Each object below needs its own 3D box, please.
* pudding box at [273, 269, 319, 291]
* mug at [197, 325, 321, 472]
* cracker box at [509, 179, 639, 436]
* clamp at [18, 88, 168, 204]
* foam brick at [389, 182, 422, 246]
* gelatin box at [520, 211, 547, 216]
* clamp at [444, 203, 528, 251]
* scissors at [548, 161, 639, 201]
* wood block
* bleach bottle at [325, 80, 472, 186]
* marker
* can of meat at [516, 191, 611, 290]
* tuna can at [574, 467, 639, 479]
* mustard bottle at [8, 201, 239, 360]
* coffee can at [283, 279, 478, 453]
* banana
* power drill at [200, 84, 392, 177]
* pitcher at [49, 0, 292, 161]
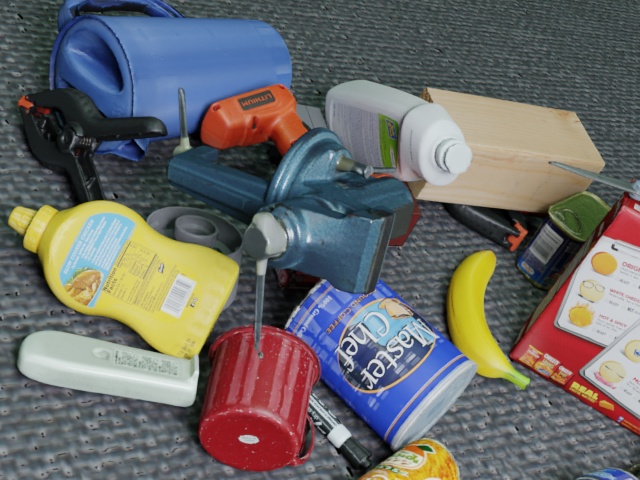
[{"bbox_3d":[-0.007,0.001,1.056,0.089,0.039,0.113,4,45,-27],"label":"pudding box"},{"bbox_3d":[-0.043,0.135,0.847,0.117,0.093,0.081,51,32,-31],"label":"mug"},{"bbox_3d":[0.309,0.071,1.025,0.164,0.214,0.072,31,37,4],"label":"cracker box"},{"bbox_3d":[-0.213,-0.097,0.986,0.172,0.120,0.039,45,10,24],"label":"clamp"},{"bbox_3d":[0.057,-0.029,1.121,0.078,0.051,0.053,3,46,-29],"label":"foam brick"},{"bbox_3d":[0.247,-0.070,1.305,0.073,0.030,0.089,8,41,-25],"label":"gelatin box"},{"bbox_3d":[0.154,-0.068,1.239,0.164,0.036,0.210,-9,51,-39],"label":"clamp"},{"bbox_3d":[0.296,-0.051,0.969,0.201,0.016,0.096,24,34,-5],"label":"scissors"},{"bbox_3d":[0.198,-0.096,1.193,0.205,0.090,0.091,5,46,-27],"label":"wood block"},{"bbox_3d":[0.082,-0.099,1.081,0.068,0.102,0.251,-17,21,-17],"label":"bleach bottle"},{"bbox_3d":[0.000,0.149,0.903,0.121,0.020,0.020,44,40,20],"label":"marker"},{"bbox_3d":[0.275,0.001,1.194,0.057,0.084,0.101,45,40,21],"label":"can of meat"},{"bbox_3d":[0.242,0.237,0.896,0.033,0.086,0.086,-7,49,-35],"label":"tuna can"},{"bbox_3d":[-0.171,0.022,0.892,0.191,0.096,0.058,26,-6,-1],"label":"mustard bottle"},{"bbox_3d":[0.050,0.099,0.923,0.140,0.103,0.102,42,39,18],"label":"coffee can"},{"bbox_3d":[0.159,0.073,1.078,0.069,0.037,0.198,21,37,-20],"label":"banana"},{"bbox_3d":[-0.033,-0.063,1.036,0.184,0.057,0.188,-22,61,-39],"label":"power drill"},{"bbox_3d":[-0.150,-0.178,1.102,0.145,0.149,0.242,19,23,37],"label":"pitcher"}]
